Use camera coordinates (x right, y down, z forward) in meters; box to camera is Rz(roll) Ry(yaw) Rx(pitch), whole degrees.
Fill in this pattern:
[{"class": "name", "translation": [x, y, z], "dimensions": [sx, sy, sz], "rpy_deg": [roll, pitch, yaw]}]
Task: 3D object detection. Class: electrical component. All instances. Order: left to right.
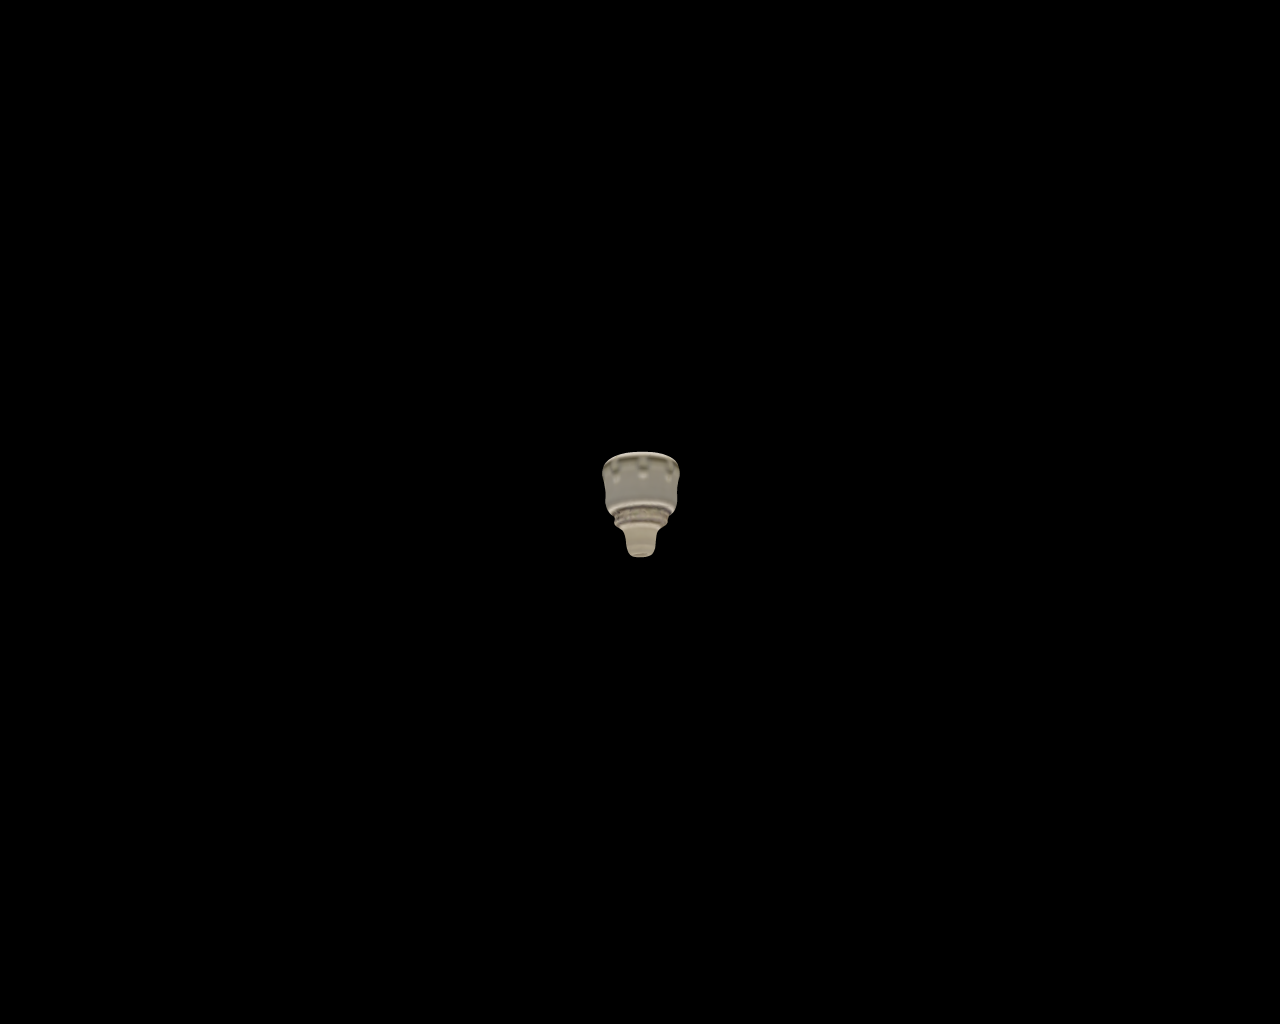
[{"class": "electrical component", "translation": [0.001, -0.003, 0.650], "dimensions": [0.048, 0.062, 0.048], "rpy_deg": [0, -16, 0]}]
